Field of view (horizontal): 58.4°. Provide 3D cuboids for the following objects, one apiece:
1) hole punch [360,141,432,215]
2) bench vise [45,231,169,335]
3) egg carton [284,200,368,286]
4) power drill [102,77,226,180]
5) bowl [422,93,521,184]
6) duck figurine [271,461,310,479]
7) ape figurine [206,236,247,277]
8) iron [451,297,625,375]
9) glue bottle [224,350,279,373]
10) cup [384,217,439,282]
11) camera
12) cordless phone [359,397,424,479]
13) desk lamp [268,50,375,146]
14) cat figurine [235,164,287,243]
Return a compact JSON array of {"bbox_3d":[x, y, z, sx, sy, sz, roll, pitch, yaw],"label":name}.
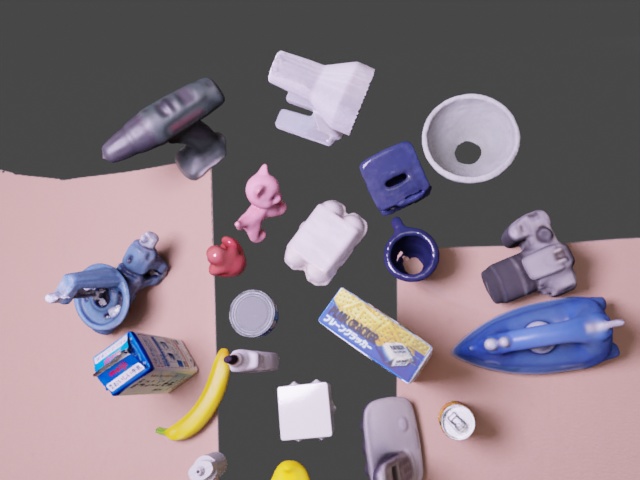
[{"bbox_3d":[0.137,-0.109,1.025,0.108,0.091,0.101,-26,74,4],"label":"hole punch"},{"bbox_3d":[-0.381,0.064,1.011,0.121,0.220,0.207,18,81,14],"label":"bench vise"},{"bbox_3d":[0.009,0.004,1.033,0.107,0.069,0.150,35,85,16],"label":"egg carton"},{"bbox_3d":[-0.261,-0.190,1.055,0.229,0.208,0.075,-40,73,-1],"label":"power drill"},{"bbox_3d":[0.266,-0.171,1.025,0.167,0.075,0.167,-2,77,10],"label":"bowl"},{"bbox_3d":[-0.055,0.420,0.939,0.077,0.086,0.104,-1,77,10],"label":"duck figurine"},{"bbox_3d":[-0.178,0.032,1.049,0.076,0.092,0.078,42,87,17],"label":"ape figurine"},{"bbox_3d":[0.338,0.155,0.900,0.258,0.141,0.118,-12,75,7],"label":"iron"},{"bbox_3d":[-0.125,0.202,0.957,0.078,0.173,0.037,-5,76,10],"label":"glue bottle"},{"bbox_3d":[0.153,0.022,0.990,0.091,0.095,0.117,-24,74,4],"label":"cup"},{"bbox_3d":[0.336,0.038,0.950,0.136,0.101,0.143,-23,74,4],"label":"camera"},{"bbox_3d":[0.106,0.321,0.881,0.094,0.185,0.147,-12,75,8],"label":"cordless phone"},{"bbox_3d":[0.001,-0.250,1.019,0.203,0.214,0.118,19,81,14],"label":"desk lamp"},{"bbox_3d":[-0.113,-0.069,1.047,0.067,0.118,0.128,34,85,16],"label":"cat figurine"}]
